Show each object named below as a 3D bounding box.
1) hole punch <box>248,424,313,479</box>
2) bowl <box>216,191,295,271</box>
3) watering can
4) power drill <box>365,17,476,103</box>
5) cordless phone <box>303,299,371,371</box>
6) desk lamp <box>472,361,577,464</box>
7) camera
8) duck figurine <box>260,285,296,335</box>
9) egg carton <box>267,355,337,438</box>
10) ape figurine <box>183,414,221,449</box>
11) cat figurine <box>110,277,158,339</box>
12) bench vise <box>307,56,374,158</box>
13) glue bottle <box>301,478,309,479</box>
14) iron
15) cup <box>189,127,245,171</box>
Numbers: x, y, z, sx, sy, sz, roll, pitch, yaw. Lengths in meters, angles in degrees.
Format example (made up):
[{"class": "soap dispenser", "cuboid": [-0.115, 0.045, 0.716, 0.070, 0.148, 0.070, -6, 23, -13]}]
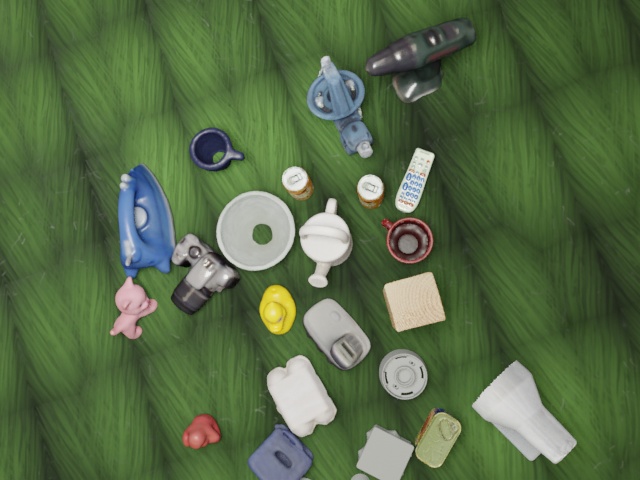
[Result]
[{"class": "hole punch", "cuboid": [-0.079, 0.442, 1.153, 0.108, 0.091, 0.101, 42, 89, 8]}, {"class": "bowl", "cuboid": [-0.131, -0.015, 1.220, 0.167, 0.075, 0.167, -1, 83, 5]}, {"class": "watering can", "cuboid": [0.013, 0.004, 1.144, 0.101, 0.194, 0.173, -13, 82, 4]}, {"class": "power drill", "cuboid": [0.199, -0.358, 1.163, 0.229, 0.208, 0.075, -27, 81, 2]}, {"class": "cordless phone", "cuboid": [0.027, 0.189, 1.126, 0.094, 0.185, 0.147, -44, 81, -1]}, {"class": "desk lamp", "cuboid": [0.379, 0.324, 1.064, 0.118, 0.213, 0.203, -45, 81, -1]}, {"class": "camera", "cuboid": [-0.264, 0.078, 1.207, 0.143, 0.101, 0.137, 40, 88, 8]}, {"class": "duck figurine", "cuboid": [-0.093, 0.145, 1.192, 0.077, 0.086, 0.104, -6, 83, 5]}, {"class": "egg carton", "cuboid": [-0.040, 0.321, 1.175, 0.107, 0.069, 0.150, -32, 82, 1]}, {"class": "ape figurine", "cuboid": [-0.245, 0.401, 1.173, 0.077, 0.092, 0.076, 12, 84, 7]}, {"class": "cat figurine", "cuboid": [-0.401, 0.145, 1.203, 0.067, 0.118, 0.128, 27, 86, 8]}, {"class": "bench vise", "cuboid": [0.056, -0.277, 1.160, 0.207, 0.220, 0.121, 45, 89, 9]}, {"class": "glue bottle", "cuboid": [-0.044, 0.519, 1.100, 0.037, 0.173, 0.078, 9, 84, 7]}, {"class": "iron", "cuboid": [-0.391, -0.053, 1.214, 0.118, 0.141, 0.258, -10, 83, 4]}, {"class": "cup", "cuboid": [-0.212, -0.184, 1.236, 0.117, 0.095, 0.092, 13, 85, 7]}]
